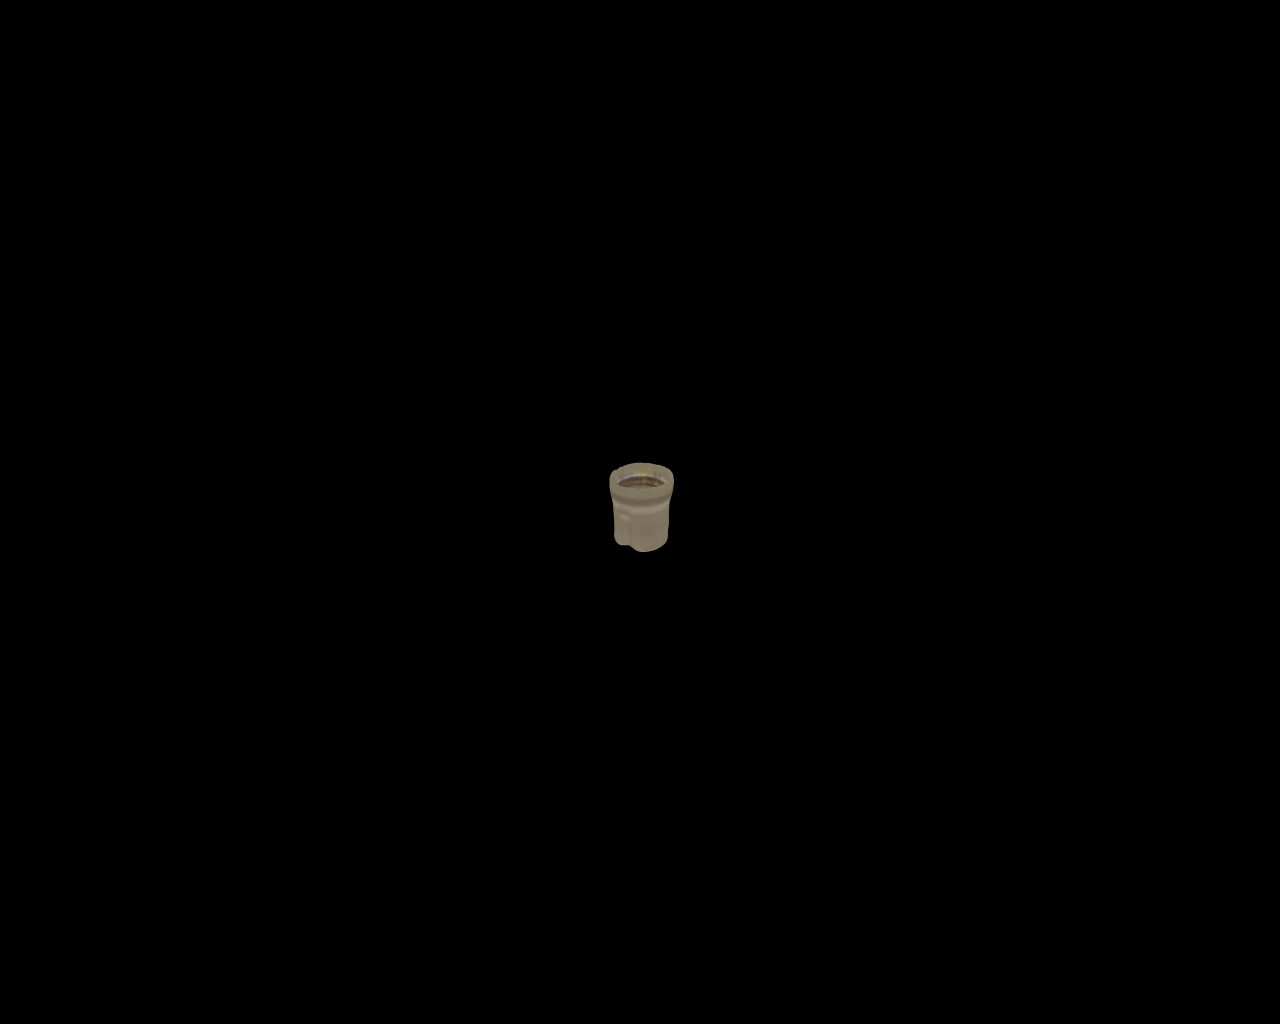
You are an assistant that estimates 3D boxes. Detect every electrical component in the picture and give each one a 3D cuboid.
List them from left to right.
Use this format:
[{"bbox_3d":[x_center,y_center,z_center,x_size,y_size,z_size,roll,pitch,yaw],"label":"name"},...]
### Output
[{"bbox_3d":[0.001,-0.003,0.650,0.040,0.046,0.040,0,27,0],"label":"electrical component"}]
